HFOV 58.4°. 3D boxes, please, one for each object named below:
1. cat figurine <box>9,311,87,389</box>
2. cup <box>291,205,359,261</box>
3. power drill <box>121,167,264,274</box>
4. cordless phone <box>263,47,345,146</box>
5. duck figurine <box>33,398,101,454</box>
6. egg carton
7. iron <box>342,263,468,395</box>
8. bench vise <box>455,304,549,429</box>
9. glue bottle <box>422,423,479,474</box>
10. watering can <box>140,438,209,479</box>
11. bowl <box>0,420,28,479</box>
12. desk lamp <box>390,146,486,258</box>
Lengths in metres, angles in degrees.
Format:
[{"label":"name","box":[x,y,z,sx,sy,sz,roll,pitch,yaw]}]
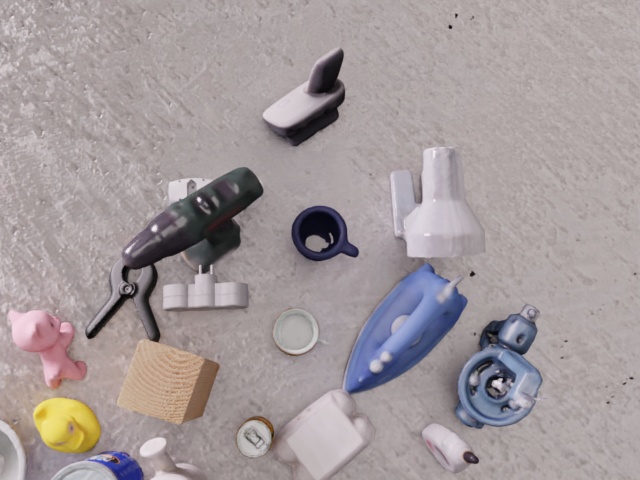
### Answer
[{"label":"cat figurine","box":[-0.421,0.161,0.875,0.067,0.117,0.128,-23,79,-10]},{"label":"cup","box":[0.009,0.003,0.961,0.117,0.095,0.092,27,76,3]},{"label":"power drill","box":[-0.187,-0.014,0.891,0.230,0.208,0.075,-41,82,-13]},{"label":"cordless phone","box":[-0.023,-0.254,0.976,0.148,0.185,0.094,-40,82,-12]},{"label":"duck figurine","box":[-0.391,0.282,0.864,0.104,0.086,0.077,33,76,4]},{"label":"egg carton","box":[0.005,0.311,0.898,0.150,0.069,0.107,-38,82,-12]},{"label":"iron","box":[0.133,0.150,0.911,0.118,0.141,0.258,42,77,6]},{"label":"bench vise","box":[0.282,0.188,0.873,0.121,0.219,0.207,12,75,-1]},{"label":"glue bottle","box":[0.203,0.317,0.859,0.037,0.173,0.078,-37,81,-12]},{"label":"watering can","box":[-0.215,0.371,0.800,0.101,0.194,0.173,-36,81,-12]},{"label":"bowl","box":[-0.506,0.341,0.845,0.167,0.074,0.167,1,76,-4]},{"label":"desk lamp","box":[0.183,-0.051,0.928,0.118,0.213,0.203,-3,76,-5]}]
